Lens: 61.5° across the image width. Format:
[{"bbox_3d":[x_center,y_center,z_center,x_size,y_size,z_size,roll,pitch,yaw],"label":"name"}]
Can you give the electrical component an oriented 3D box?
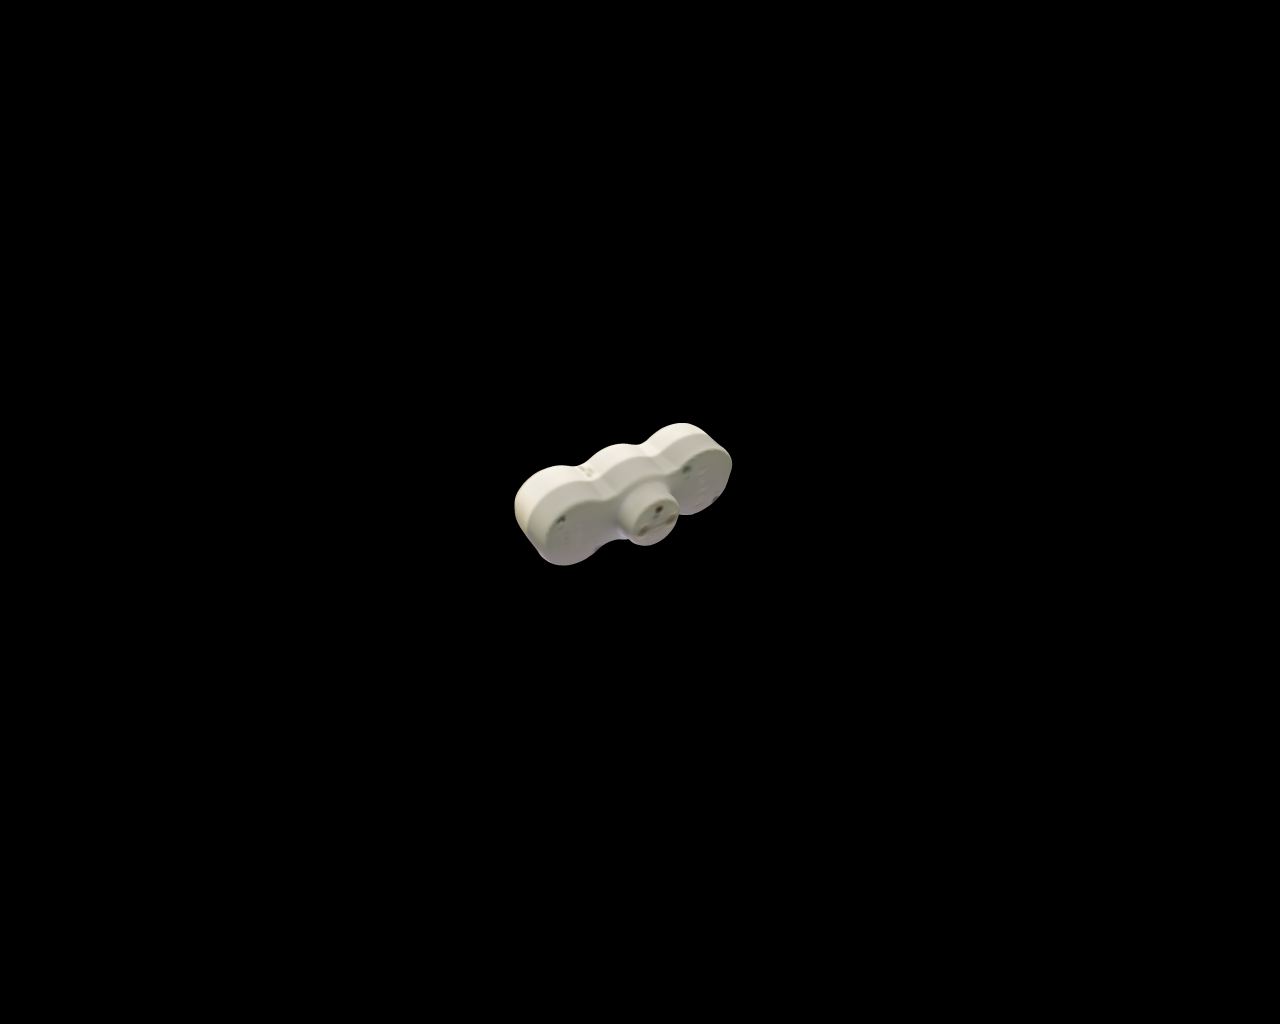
[{"bbox_3d":[0.001,-0.003,0.650,0.138,0.052,0.074,-22,45,-23],"label":"electrical component"}]
